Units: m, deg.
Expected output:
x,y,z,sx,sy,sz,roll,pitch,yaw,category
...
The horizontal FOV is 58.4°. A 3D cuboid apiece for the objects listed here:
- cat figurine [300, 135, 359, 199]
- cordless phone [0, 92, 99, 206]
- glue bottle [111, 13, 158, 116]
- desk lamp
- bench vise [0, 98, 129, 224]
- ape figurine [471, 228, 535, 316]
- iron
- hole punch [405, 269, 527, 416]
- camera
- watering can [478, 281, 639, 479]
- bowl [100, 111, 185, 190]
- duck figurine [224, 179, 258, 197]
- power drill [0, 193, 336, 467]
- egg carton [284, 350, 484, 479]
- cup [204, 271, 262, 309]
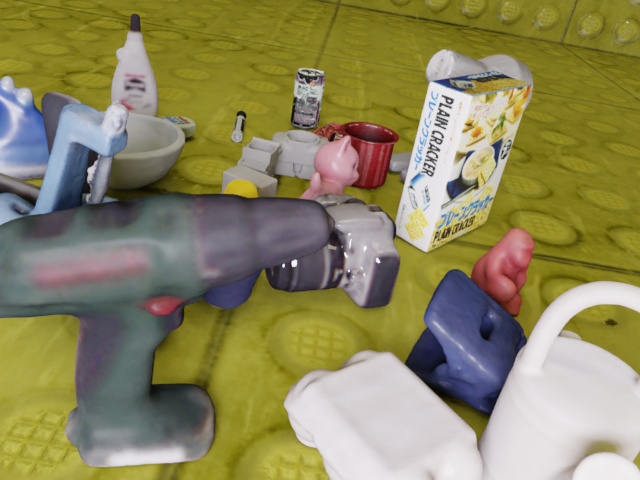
x,y,z,sx,sy,sz,roll,pitch,yaw,category
0.013,-0.086,0.777,0.067,0.118,0.128,20,32,16,cat figurine
-0.283,-0.073,0.597,0.147,0.185,0.094,18,31,13,cordless phone
-0.315,-0.294,0.973,0.078,0.173,0.037,-3,33,-22,glue bottle
0.230,-0.205,0.949,0.204,0.213,0.117,-9,35,-29,desk lamp
-0.227,-0.020,0.491,0.207,0.220,0.121,8,30,-3,bench vise
0.222,0.029,0.671,0.078,0.092,0.076,-15,38,-36,ape figurine
-0.454,-0.161,0.737,0.259,0.141,0.118,2,31,-14,iron
0.146,0.091,0.544,0.101,0.091,0.109,21,32,18,hole punch
0.006,0.002,0.642,0.137,0.101,0.142,-4,33,-23,camera
0.186,0.119,0.407,0.101,0.194,0.172,4,31,-10,watering can
-0.270,-0.114,0.781,0.167,0.075,0.167,8,30,-4,bowl
-0.096,-0.027,0.675,0.077,0.086,0.104,6,30,-7,duck figurine
-0.115,0.060,0.401,0.230,0.208,0.075,1,31,-15,power drill
0.047,0.151,0.435,0.107,0.069,0.149,-14,38,-35,egg carton
-0.092,0.014,0.597,0.091,0.095,0.118,15,30,8,cup
